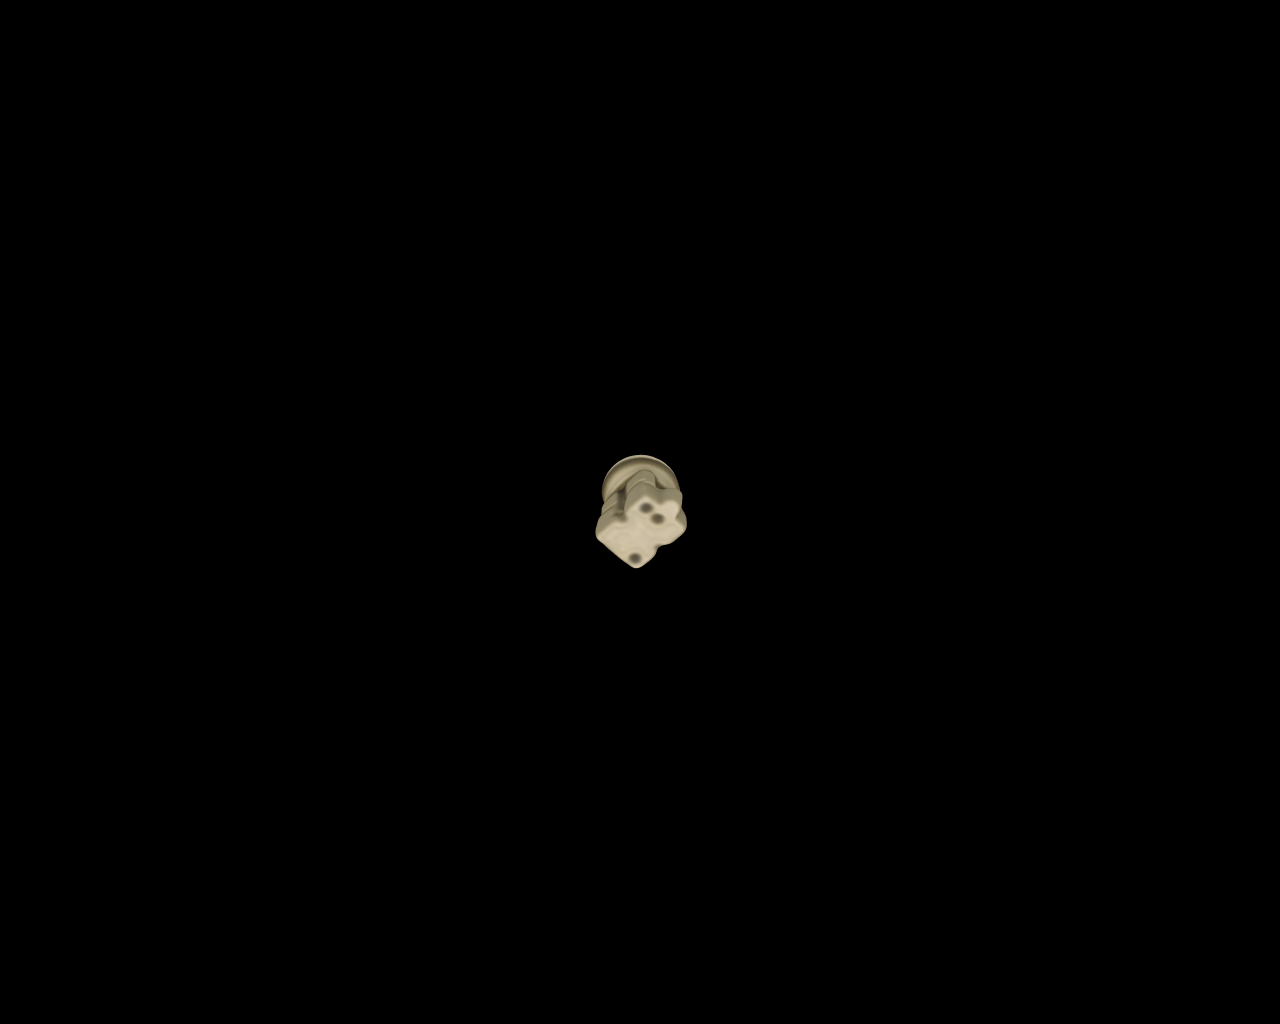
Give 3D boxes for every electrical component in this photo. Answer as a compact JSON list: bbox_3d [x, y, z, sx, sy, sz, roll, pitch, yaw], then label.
[{"bbox_3d":[0.001,-0.003,0.650,0.066,0.048,0.055,-39,24,22],"label":"electrical component"}]
